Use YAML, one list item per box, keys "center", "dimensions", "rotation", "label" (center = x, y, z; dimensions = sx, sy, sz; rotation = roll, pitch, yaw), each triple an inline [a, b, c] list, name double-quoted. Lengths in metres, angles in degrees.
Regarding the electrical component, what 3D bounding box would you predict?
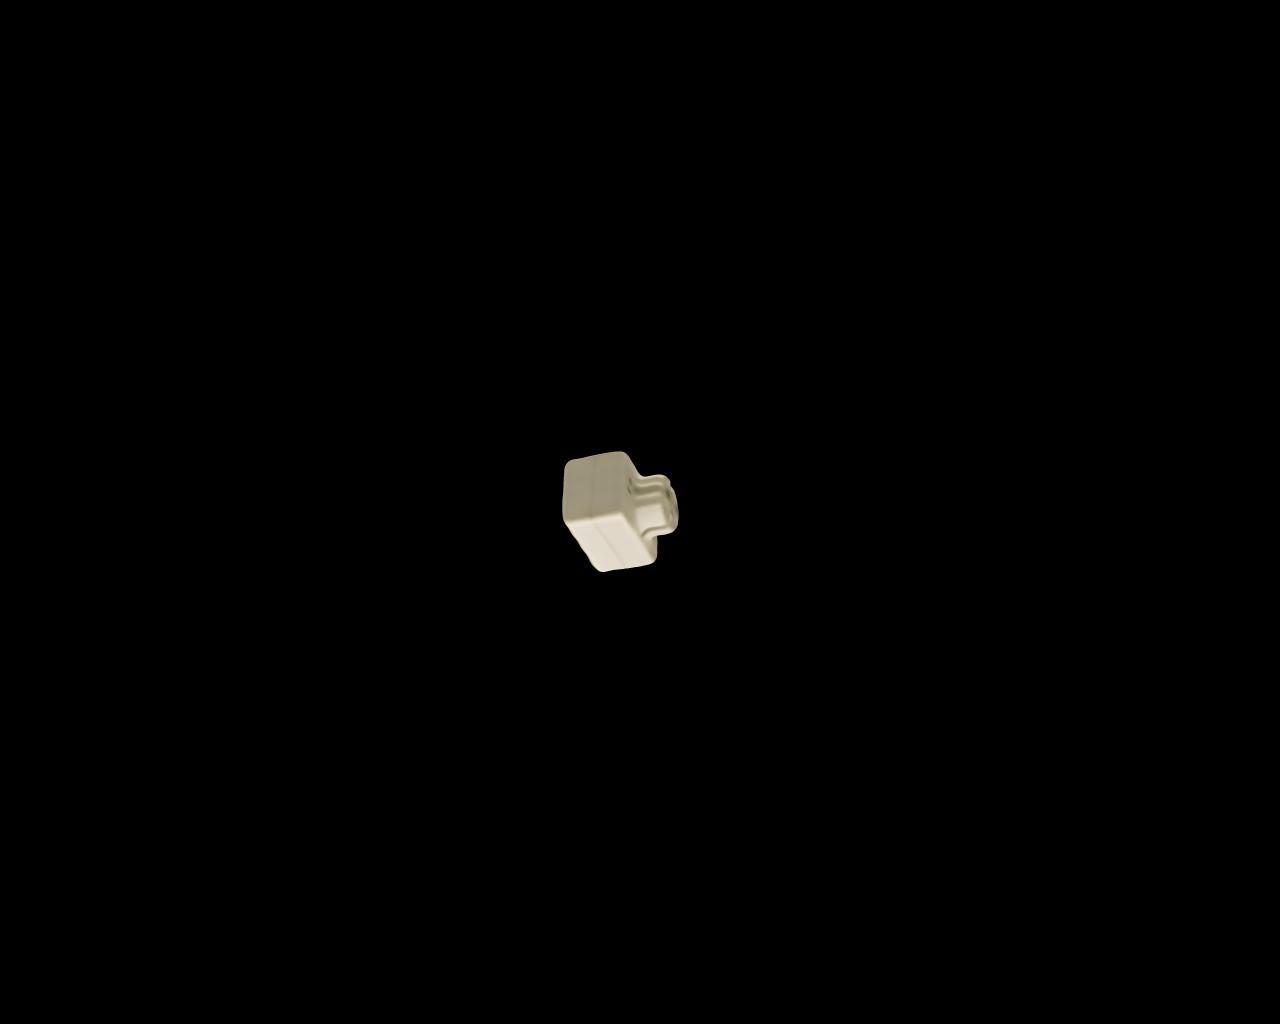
- center: [0.001, -0.003, 0.650]
  dimensions: [0.077, 0.047, 0.065]
  rotation: [-10, -34, 15]
  label: "electrical component"
